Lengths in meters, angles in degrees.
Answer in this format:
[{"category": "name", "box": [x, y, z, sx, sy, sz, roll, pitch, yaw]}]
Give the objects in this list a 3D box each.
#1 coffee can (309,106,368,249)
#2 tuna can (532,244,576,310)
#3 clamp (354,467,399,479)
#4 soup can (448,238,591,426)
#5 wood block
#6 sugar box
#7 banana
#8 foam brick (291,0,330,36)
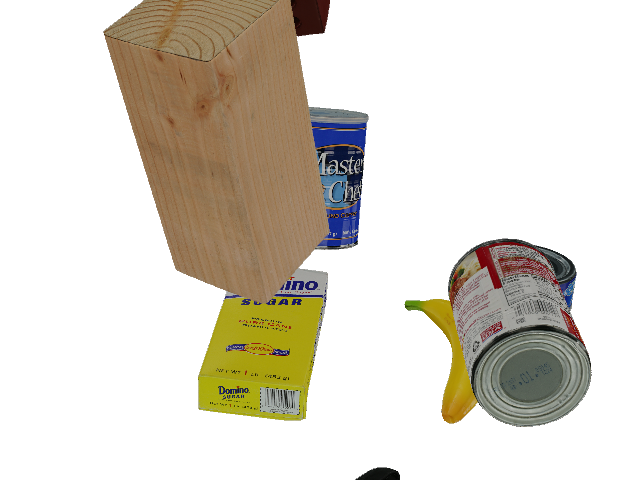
[{"category": "coffee can", "box": [-0.005, -0.069, 1.148, 0.103, 0.140, 0.103, 4, 12, -1]}, {"category": "tuna can", "box": [0.167, 0.033, 0.883, 0.086, 0.034, 0.086, 3, 23, -1]}, {"category": "clamp", "box": [-0.034, 0.201, 0.644, 0.210, 0.036, 0.164, -4, 27, 3]}, {"category": "soup can", "box": [0.115, 0.052, 0.625, 0.068, 0.068, 0.102, 0, 28, -1]}, {"category": "wood block", "box": [-0.065, -0.068, 0.740, 0.090, 0.206, 0.090, 19, 49, 29]}, {"category": "sugar box", "box": [-0.048, 0.086, 0.964, 0.093, 0.048, 0.176, 6, 35, 3]}, {"category": "banana", "box": [0.141, 0.116, 1.108, 0.069, 0.037, 0.198, -25, 31, 7]}, {"category": "foam brick", "box": [-0.026, -0.222, 0.927, 0.053, 0.051, 0.078, -4, -41, 12]}]
